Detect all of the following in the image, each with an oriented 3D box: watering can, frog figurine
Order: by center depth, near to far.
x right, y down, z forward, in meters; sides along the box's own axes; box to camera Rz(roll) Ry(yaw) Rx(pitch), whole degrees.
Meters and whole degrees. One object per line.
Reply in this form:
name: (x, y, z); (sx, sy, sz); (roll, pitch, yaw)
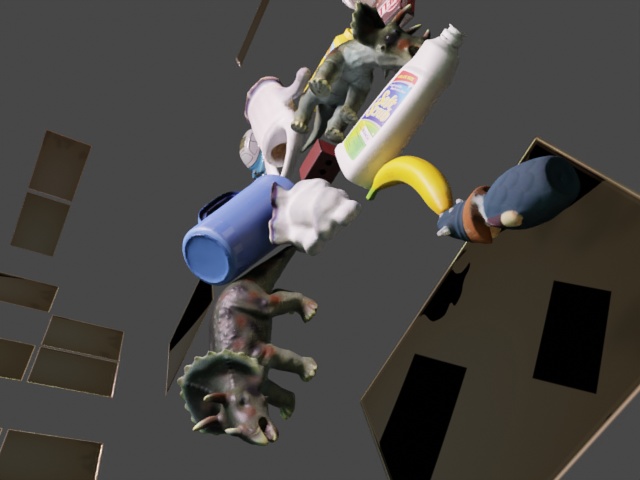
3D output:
frog figurine: (0.003, -0.043, 0.863); (0.159, 0.120, 0.141); (-7, 50, 25)
watering can: (-0.088, -0.282, 1.148); (0.339, 0.104, 0.229); (109, 145, -48)
